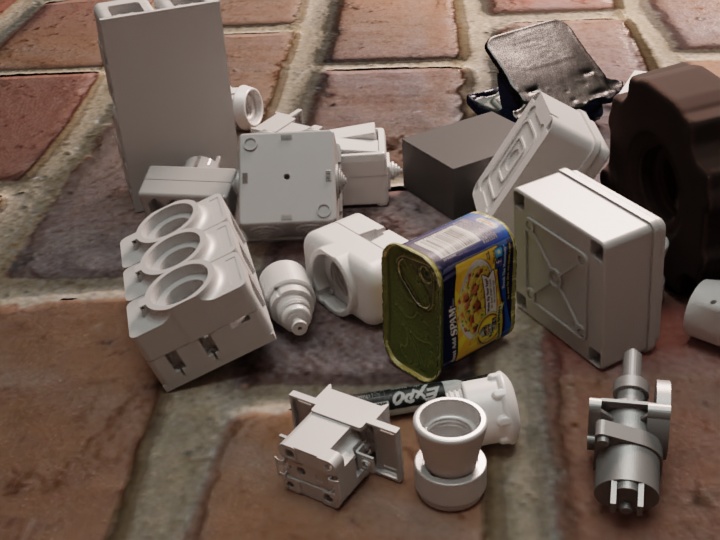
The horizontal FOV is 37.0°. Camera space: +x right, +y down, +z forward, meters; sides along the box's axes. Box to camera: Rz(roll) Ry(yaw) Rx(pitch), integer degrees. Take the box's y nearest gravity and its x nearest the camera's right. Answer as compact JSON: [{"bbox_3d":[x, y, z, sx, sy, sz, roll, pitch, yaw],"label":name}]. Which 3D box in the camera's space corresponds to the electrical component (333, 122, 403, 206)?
[{"bbox_3d":[-0.008,-0.099,1.008,0.096,0.061,0.061,-3,31,2],"label":"electrical component"}]

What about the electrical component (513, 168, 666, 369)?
[{"bbox_3d":[0.164,-0.003,0.781,0.056,0.108,0.109,-20,34,-21],"label":"electrical component"}]

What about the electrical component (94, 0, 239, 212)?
[{"bbox_3d":[-0.178,-0.159,1.005,0.105,0.186,0.060,-13,32,-16],"label":"electrical component"}]

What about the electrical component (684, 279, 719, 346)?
[{"bbox_3d":[0.287,0.031,0.772,0.077,0.043,0.079,22,40,37],"label":"electrical component"}]

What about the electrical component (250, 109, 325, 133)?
[{"bbox_3d":[-0.070,-0.126,1.078,0.064,0.042,0.081,16,36,26],"label":"electrical component"}]

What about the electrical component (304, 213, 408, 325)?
[{"bbox_3d":[0.000,0.000,0.847,0.059,0.053,0.095,-24,36,-30],"label":"electrical component"}]

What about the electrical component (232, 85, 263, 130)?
[{"bbox_3d":[-0.139,-0.175,1.167,0.055,0.048,0.066,2,30,24],"label":"electrical component"}]

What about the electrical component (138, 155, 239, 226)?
[{"bbox_3d":[-0.147,-0.078,0.981,0.083,0.047,0.075,3,50,12],"label":"electrical component"}]

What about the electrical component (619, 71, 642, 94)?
[{"bbox_3d":[0.328,-0.141,1.039,0.150,0.061,0.089,11,34,23],"label":"electrical component"}]

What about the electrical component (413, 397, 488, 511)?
[{"bbox_3d":[0.055,0.111,0.652,0.045,0.055,0.045,-2,30,1],"label":"electrical component"}]

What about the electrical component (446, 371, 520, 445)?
[{"bbox_3d":[0.070,0.093,0.694,0.062,0.048,0.048,-10,31,2],"label":"electrical component"}]

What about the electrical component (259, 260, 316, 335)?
[{"bbox_3d":[-0.054,0.024,0.825,0.040,0.040,0.078,-10,31,-10],"label":"electrical component"}]

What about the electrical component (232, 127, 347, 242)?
[{"bbox_3d":[-0.061,-0.074,0.937,0.100,0.099,0.048,-2,-14,3],"label":"electrical component"}]

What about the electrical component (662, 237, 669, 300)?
[{"bbox_3d":[0.211,0.001,0.821,0.045,0.055,0.045,-3,31,2],"label":"electrical component"}]

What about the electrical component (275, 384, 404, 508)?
[{"bbox_3d":[-0.016,0.112,0.674,0.081,0.042,0.064,15,39,30],"label":"electrical component"}]

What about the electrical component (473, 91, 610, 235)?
[{"bbox_3d":[0.151,-0.081,0.903,0.057,0.113,0.078,24,27,-15],"label":"electrical component"}]

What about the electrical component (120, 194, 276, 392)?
[{"bbox_3d":[-0.128,0.009,0.814,0.089,0.061,0.150,-26,33,0],"label":"electrical component"}]
